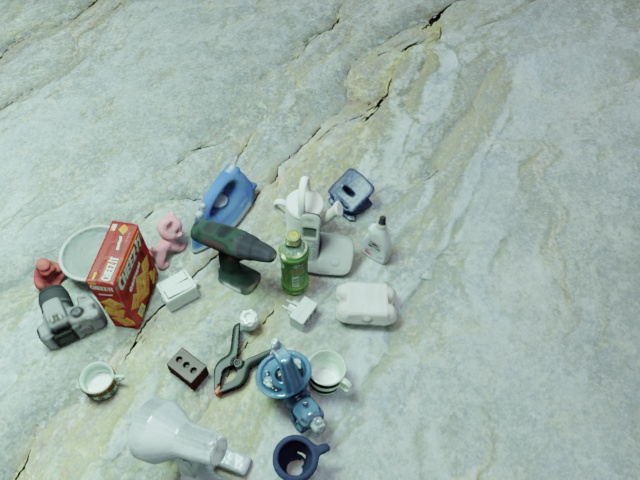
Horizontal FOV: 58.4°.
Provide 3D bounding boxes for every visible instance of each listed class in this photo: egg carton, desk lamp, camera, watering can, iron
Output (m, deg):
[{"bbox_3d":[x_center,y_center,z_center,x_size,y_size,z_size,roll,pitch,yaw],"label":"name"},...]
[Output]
[{"bbox_3d":[0.111,0.156,1.381,0.150,0.069,0.107,2,56,0],"label":"egg carton"},{"bbox_3d":[-0.248,0.406,1.114,0.203,0.214,0.118,17,57,10],"label":"desk lamp"},{"bbox_3d":[-0.595,0.161,1.338,0.143,0.101,0.136,-26,60,-18],"label":"camera"},{"bbox_3d":[-0.031,-0.085,1.465,0.173,0.194,0.101,-9,56,-7],"label":"watering can"},{"bbox_3d":[-0.269,-0.097,1.498,0.118,0.141,0.258,22,58,13],"label":"iron"}]

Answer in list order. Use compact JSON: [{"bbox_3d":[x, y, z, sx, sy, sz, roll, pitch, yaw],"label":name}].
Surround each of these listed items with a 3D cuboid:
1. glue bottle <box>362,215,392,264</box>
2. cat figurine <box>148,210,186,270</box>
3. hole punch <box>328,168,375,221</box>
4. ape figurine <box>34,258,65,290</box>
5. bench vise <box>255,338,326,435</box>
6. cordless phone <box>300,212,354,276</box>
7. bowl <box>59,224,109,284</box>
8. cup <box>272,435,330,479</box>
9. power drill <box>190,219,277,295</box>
[{"bbox_3d":[0.147,-0.009,1.431,0.078,0.173,0.037,28,60,17],"label":"glue bottle"},{"bbox_3d":[-0.391,-0.007,1.448,0.067,0.118,0.128,26,59,16],"label":"cat figurine"},{"bbox_3d":[0.084,-0.124,1.558,0.101,0.091,0.108,-35,63,-22],"label":"hole punch"},{"bbox_3d":[-0.666,0.078,1.398,0.078,0.092,0.076,-25,60,-17],"label":"ape figurine"},{"bbox_3d":[-0.048,0.294,1.192,0.207,0.220,0.122,33,61,19],"label":"bench vise"},{"bbox_3d":[0.013,0.005,1.411,0.147,0.185,0.094,4,56,2],"label":"cordless phone"},{"bbox_3d":[-0.556,0.048,1.431,0.167,0.075,0.167,1,56,-1],"label":"bowl"},{"bbox_3d":[-0.037,0.448,1.163,0.118,0.095,0.091,-17,58,-13],"label":"cup"},{"bbox_3d":[-0.198,0.041,1.367,0.229,0.208,0.076,24,59,14],"label":"power drill"}]
